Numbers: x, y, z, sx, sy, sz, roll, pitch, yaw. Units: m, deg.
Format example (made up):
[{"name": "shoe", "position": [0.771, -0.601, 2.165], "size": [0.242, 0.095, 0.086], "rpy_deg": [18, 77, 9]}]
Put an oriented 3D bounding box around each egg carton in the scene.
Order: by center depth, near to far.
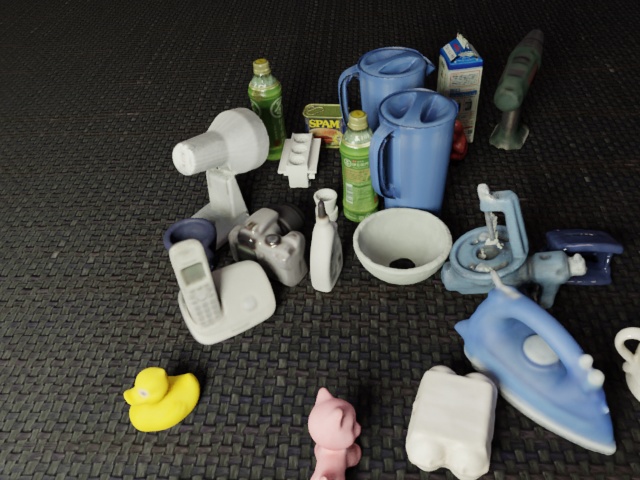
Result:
[{"name": "egg carton", "position": [0.174, 0.237, 0.753], "size": [0.107, 0.069, 0.150], "rpy_deg": [9, 44, 15]}]

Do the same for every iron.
[{"name": "iron", "position": [0.306, 0.155, 0.776], "size": [0.119, 0.142, 0.257], "rpy_deg": [-26, 46, -21]}]

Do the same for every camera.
[{"name": "camera", "position": [-0.073, -0.010, 1.025], "size": [0.142, 0.101, 0.137], "rpy_deg": [21, 49, 26]}]

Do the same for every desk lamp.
[{"name": "desk lamp", "position": [-0.188, -0.118, 1.071], "size": [0.117, 0.214, 0.204], "rpy_deg": [22, 49, 27]}]

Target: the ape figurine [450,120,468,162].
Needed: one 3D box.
[{"name": "ape figurine", "position": [0.282, -0.213, 1.219], "size": [0.076, 0.092, 0.077], "rpy_deg": [-16, 43, -12]}]

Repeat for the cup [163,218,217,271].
[{"name": "cup", "position": [-0.211, 0.028, 1.001], "size": [0.092, 0.095, 0.117], "rpy_deg": [-31, 48, -26]}]

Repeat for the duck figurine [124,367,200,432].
[{"name": "duck figurine", "position": [-0.225, 0.212, 0.807], "size": [0.105, 0.086, 0.077], "rpy_deg": [-24, 45, -19]}]

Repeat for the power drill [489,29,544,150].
[{"name": "power drill", "position": [0.422, -0.312, 1.227], "size": [0.075, 0.209, 0.230], "rpy_deg": [16, 46, 22]}]

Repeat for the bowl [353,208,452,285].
[{"name": "bowl", "position": [0.141, 0.022, 0.988], "size": [0.167, 0.075, 0.167], "rpy_deg": [-3, 42, 3]}]

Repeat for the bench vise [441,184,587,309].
[{"name": "bench vise", "position": [0.299, 0.002, 0.886], "size": [0.207, 0.220, 0.121], "rpy_deg": [-5, 42, 0]}]

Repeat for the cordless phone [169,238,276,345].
[{"name": "cordless phone", "position": [-0.153, 0.063, 0.890], "size": [0.148, 0.185, 0.094], "rpy_deg": [-25, 46, -20]}]

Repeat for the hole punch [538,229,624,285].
[{"name": "hole punch", "position": [0.433, 0.013, 0.957], "size": [0.108, 0.091, 0.101], "rpy_deg": [0, 43, 6]}]

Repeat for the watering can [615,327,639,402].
[{"name": "watering can", "position": [0.484, 0.134, 0.742], "size": [0.173, 0.194, 0.100], "rpy_deg": [-8, 42, -3]}]

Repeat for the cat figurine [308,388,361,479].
[{"name": "cat figurine", "position": [0.014, 0.256, 0.712], "size": [0.067, 0.118, 0.128], "rpy_deg": [4, 43, 10]}]

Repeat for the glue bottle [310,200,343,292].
[{"name": "glue bottle", "position": [0.009, 0.003, 0.948], "size": [0.037, 0.173, 0.078], "rpy_deg": [12, 45, 19]}]
